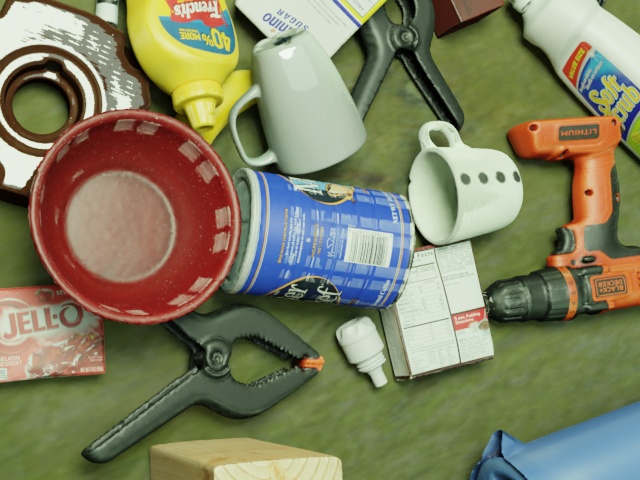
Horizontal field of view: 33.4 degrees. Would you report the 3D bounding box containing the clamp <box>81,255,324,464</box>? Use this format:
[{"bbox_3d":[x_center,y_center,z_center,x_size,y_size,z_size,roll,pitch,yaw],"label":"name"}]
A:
[{"bbox_3d":[-0.095,0.087,0.865,0.209,0.036,0.164,-1,84,-30],"label":"clamp"}]

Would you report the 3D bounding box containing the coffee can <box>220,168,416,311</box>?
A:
[{"bbox_3d":[-0.006,0.001,0.886,0.140,0.103,0.103,8,81,-20],"label":"coffee can"}]

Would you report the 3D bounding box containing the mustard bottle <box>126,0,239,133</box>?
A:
[{"bbox_3d":[-0.113,-0.178,0.865,0.096,0.058,0.191,3,69,-48],"label":"mustard bottle"}]

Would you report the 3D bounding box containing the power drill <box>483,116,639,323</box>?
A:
[{"bbox_3d":[0.227,-0.018,1.002,0.184,0.057,0.187,-6,88,-18],"label":"power drill"}]

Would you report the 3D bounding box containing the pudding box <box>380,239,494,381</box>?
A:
[{"bbox_3d":[0.101,0.061,0.954,0.090,0.039,0.113,-11,85,-19],"label":"pudding box"}]

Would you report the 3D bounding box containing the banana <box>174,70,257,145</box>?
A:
[{"bbox_3d":[-0.098,-0.079,0.896,0.069,0.037,0.197,41,72,-11],"label":"banana"}]

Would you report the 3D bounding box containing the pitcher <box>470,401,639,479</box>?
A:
[{"bbox_3d":[0.269,0.227,0.952,0.242,0.145,0.149,-17,126,-24],"label":"pitcher"}]

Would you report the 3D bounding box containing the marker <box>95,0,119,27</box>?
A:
[{"bbox_3d":[-0.175,-0.239,0.895,0.020,0.020,0.121,5,82,-20],"label":"marker"}]

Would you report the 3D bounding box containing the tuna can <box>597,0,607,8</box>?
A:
[{"bbox_3d":[0.239,-0.254,1.016,0.086,0.086,0.033,40,70,-12],"label":"tuna can"}]

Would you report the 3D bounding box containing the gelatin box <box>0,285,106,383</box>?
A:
[{"bbox_3d":[-0.216,0.072,0.838,0.089,0.030,0.073,-2,84,-22],"label":"gelatin box"}]

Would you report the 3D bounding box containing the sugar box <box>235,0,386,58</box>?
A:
[{"bbox_3d":[0.020,-0.234,0.912,0.176,0.048,0.093,-42,105,12],"label":"sugar box"}]

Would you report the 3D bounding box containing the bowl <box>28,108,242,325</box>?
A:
[{"bbox_3d":[-0.143,-0.014,0.805,0.161,0.055,0.162,4,80,-26],"label":"bowl"}]

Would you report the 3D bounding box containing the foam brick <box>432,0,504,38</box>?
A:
[{"bbox_3d":[0.124,-0.237,0.990,0.053,0.051,0.078,-25,94,-20],"label":"foam brick"}]

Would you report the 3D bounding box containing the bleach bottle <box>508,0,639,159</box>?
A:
[{"bbox_3d":[0.280,-0.158,1.024,0.251,0.103,0.068,38,64,-6],"label":"bleach bottle"}]

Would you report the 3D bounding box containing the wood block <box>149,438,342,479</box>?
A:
[{"bbox_3d":[-0.060,0.199,0.788,0.090,0.206,0.091,0,83,-21],"label":"wood block"}]

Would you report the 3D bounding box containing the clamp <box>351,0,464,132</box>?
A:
[{"bbox_3d":[0.080,-0.174,0.974,0.120,0.039,0.171,7,83,-29],"label":"clamp"}]
